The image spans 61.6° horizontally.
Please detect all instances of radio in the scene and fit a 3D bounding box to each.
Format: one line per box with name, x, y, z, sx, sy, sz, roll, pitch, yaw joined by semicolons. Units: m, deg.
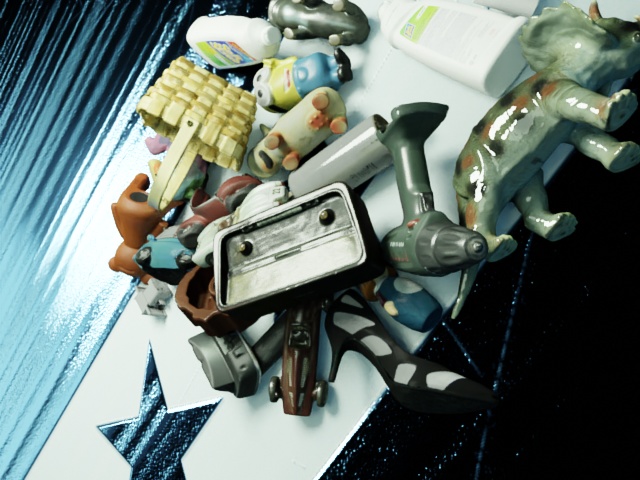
radio;-0.036;0.017;0.743;0.230;0.073;0.131;-20;63;19

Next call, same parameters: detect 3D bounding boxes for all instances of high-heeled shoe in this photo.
high-heeled shoe;0.115;0.140;0.714;0.249;0.086;0.145;5;56;24

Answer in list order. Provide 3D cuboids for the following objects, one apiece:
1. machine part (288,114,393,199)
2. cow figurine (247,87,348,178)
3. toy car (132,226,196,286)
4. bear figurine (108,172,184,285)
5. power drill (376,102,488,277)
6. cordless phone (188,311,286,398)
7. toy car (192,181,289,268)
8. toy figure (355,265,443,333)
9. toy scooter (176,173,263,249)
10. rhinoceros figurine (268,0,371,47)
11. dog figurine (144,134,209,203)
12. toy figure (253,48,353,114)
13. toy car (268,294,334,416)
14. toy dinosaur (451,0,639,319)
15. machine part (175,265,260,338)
machine part;0.037;-0.112;0.810;0.243;0.079;0.079;-30;63;29
cow figurine;-0.042;-0.169;0.858;0.195;0.085;0.127;-35;20;25
toy car;-0.260;0.022;1.001;0.162;0.109;0.103;-4;60;29
bear figurine;-0.358;-0.016;1.095;0.120;0.132;0.195;19;127;7
power drill;0.130;-0.057;0.650;0.232;0.086;0.207;134;126;-75
cordless phone;-0.112;0.151;0.882;0.184;0.088;0.147;-45;54;8
toy car;-0.127;-0.023;0.855;0.202;0.056;0.073;-35;33;27
toy figure;0.095;0.068;0.733;0.155;0.064;0.057;34;99;37
toy scooter;-0.177;-0.066;0.962;0.184;0.075;0.135;-30;33;6
rhinoceros figurine;-0.009;-0.368;0.886;0.191;0.112;0.073;20;121;27
dog figurine;-0.224;-0.195;1.019;0.219;0.108;0.191;-34;60;25
toy figure;-0.030;-0.259;0.895;0.180;0.089;0.082;-9;59;28
toy car;-0.028;0.158;0.800;0.089;0.053;0.202;4;79;8
toy dinosaur;0.236;-0.106;0.634;0.404;0.131;0.192;-51;40;25
machine part;-0.145;0.077;0.875;0.179;0.056;0.179;-17;38;14
